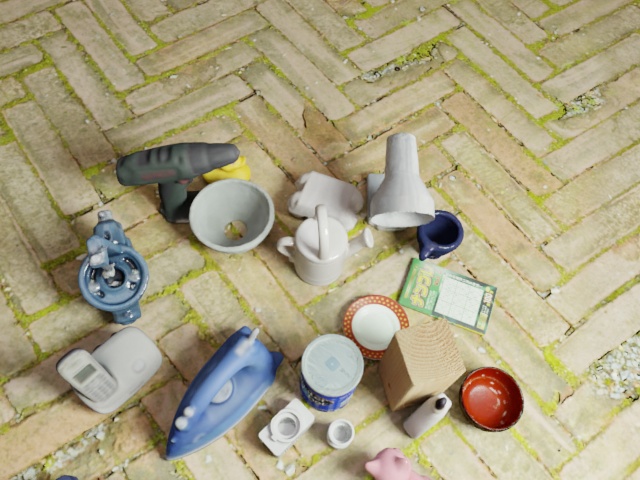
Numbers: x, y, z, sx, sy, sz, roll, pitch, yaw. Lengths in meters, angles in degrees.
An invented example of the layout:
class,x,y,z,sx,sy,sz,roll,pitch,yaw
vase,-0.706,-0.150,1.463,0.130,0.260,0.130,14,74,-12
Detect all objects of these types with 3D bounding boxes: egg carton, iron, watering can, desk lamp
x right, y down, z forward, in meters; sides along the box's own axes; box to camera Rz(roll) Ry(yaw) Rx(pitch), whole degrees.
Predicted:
class,x,y,z,sx,sy,sz,roll,pitch,yaw
egg carton,0.012,-0.078,1.187,0.150,0.069,0.107,19,63,6
iron,-0.176,0.256,0.963,0.118,0.141,0.259,35,66,14
watering can,0.010,0.002,1.076,0.173,0.194,0.101,-21,66,-14
desk lamp,0.149,-0.096,1.124,0.118,0.213,0.203,1,63,-3

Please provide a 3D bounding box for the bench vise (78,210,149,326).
class,x,y,z,sx,sy,sz,roll,pitch,yaw
bench vise,-0.388,0.031,1.019,0.122,0.220,0.207,-31,69,-17

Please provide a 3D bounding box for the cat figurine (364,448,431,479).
class,x,y,z,sx,sy,sz,roll,pitch,yaw
cat figurine,0.135,0.385,0.932,0.127,0.118,0.067,29,65,11

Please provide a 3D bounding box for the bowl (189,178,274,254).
class,x,y,z,sx,sy,sz,roll,pitch,yaw
bowl,-0.174,-0.036,1.150,0.167,0.075,0.167,2,63,-3

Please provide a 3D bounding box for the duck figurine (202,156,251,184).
class,x,y,z,sx,sy,sz,roll,pitch,yaw
duck figurine,-0.200,-0.158,1.204,0.104,0.086,0.077,2,63,-3

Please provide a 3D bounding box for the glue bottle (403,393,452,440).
class,x,y,z,sx,sy,sz,roll,pitch,yaw
glue bottle,0.187,0.285,0.955,0.078,0.173,0.037,-37,70,-19

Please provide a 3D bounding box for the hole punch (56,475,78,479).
class,x,y,z,sx,sy,sz,roll,pitch,yaw
hole punch,-0.410,0.429,0.887,0.101,0.091,0.108,-32,69,-18

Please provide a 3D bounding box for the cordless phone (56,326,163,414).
class,x,y,z,sx,sy,sz,roll,pitch,yaw
cordless phone,-0.351,0.202,0.954,0.094,0.185,0.148,37,67,15

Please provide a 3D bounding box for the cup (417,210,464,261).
class,x,y,z,sx,sy,sz,roll,pitch,yaw
cup,0.225,0.009,1.142,0.091,0.095,0.118,32,66,12

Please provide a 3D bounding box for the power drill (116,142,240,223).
class,x,y,z,sx,sy,sz,roll,pitch,yaw
power drill,-0.263,-0.115,1.109,0.229,0.208,0.075,-4,63,-6
